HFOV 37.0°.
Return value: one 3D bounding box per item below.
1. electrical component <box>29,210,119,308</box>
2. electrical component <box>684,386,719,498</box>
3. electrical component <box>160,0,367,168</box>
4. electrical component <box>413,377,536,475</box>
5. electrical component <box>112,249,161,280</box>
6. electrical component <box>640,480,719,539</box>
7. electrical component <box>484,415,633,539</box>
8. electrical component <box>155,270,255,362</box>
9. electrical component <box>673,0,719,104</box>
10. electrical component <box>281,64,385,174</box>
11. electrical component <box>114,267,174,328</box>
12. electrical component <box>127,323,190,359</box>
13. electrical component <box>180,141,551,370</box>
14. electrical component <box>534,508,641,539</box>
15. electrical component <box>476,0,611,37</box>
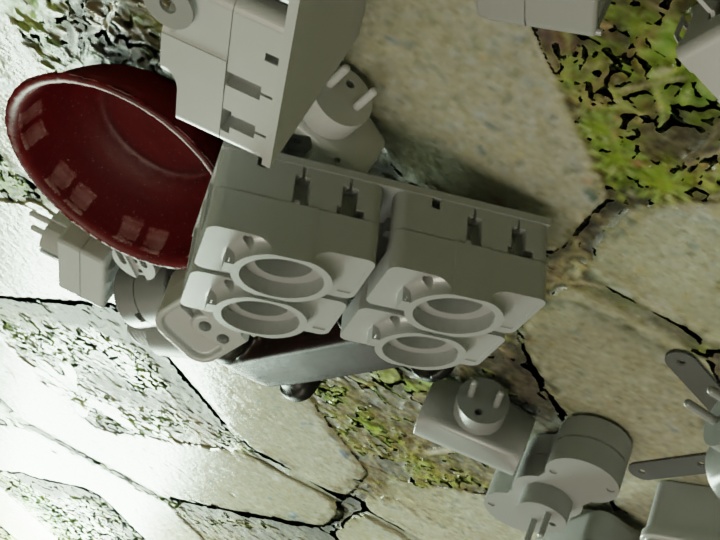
[{"bbox_3d":[-0.212,-0.021,0.801,0.077,0.047,0.065,26,145,4],"label":"electrical component"},{"bbox_3d":[0.204,0.084,0.549,0.079,0.043,0.077,32,145,-6],"label":"electrical component"},{"bbox_3d":[-0.032,-0.150,0.466,0.060,0.105,0.186,25,145,5],"label":"electrical component"},{"bbox_3d":[0.083,0.101,0.753,0.077,0.044,0.079,22,145,10],"label":"electrical component"},{"bbox_3d":[-0.148,-0.021,0.758,0.040,0.046,0.040,18,144,14],"label":"electrical component"},{"bbox_3d":[0.258,0.197,0.744,0.113,0.057,0.078,3,138,31],"label":"electrical component"},{"bbox_3d":[0.134,0.161,0.769,0.052,0.073,0.138,33,145,-6],"label":"electrical component"},{"bbox_3d":[-0.087,0.012,0.732,0.095,0.059,0.053,-31,118,25],"label":"electrical component"},{"bbox_3d":[0.171,-0.099,0.447,0.081,0.042,0.064,41,146,-16],"label":"electrical component"},{"bbox_3d":[-0.019,-0.086,0.590,0.077,0.043,0.079,38,144,-14],"label":"electrical component"},{"bbox_3d":[-0.146,0.015,0.796,0.047,0.055,0.055,-4,134,32],"label":"electrical component"},{"bbox_3d":[-0.146,0.047,0.844,0.081,0.043,0.043,1,137,34],"label":"electrical component"},{"bbox_3d":[0.000,0.000,0.611,0.186,0.060,0.105,12,152,-12],"label":"electrical component"},{"bbox_3d":[0.174,0.225,0.835,0.054,0.059,0.095,35,144,-9],"label":"electrical component"},{"bbox_3d":[0.077,-0.143,0.438,0.061,0.061,0.096,14,142,20],"label":"electrical component"}]
